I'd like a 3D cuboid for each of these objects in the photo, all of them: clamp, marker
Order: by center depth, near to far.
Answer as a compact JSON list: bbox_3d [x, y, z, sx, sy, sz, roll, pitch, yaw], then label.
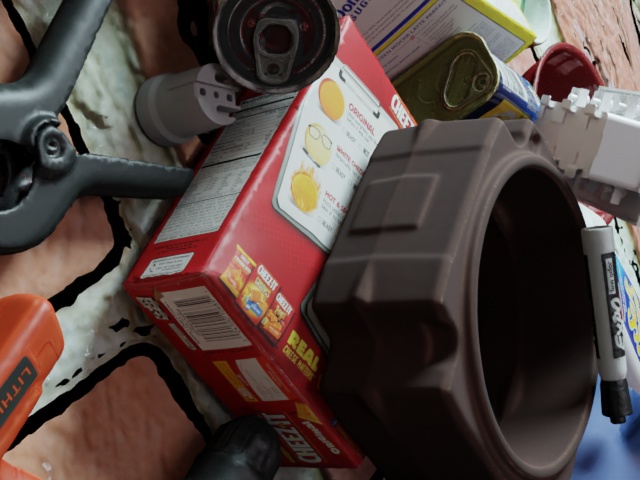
[{"bbox_3d":[-0.137,-0.055,0.509,0.171,0.039,0.120,-31,104,-49],"label":"clamp"},{"bbox_3d":[0.173,0.052,0.644,0.020,0.020,0.121,-14,99,-51],"label":"marker"}]

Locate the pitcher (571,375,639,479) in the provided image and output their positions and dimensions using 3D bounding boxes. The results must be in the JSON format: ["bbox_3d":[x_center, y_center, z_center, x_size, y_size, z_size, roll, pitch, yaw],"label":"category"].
[{"bbox_3d":[0.133,0.212,0.690,0.242,0.145,0.149,-47,128,-26],"label":"pitcher"}]

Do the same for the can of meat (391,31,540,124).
[{"bbox_3d":[0.096,-0.086,0.744,0.083,0.102,0.057,21,40,-52],"label":"can of meat"}]

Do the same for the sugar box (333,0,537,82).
[{"bbox_3d":[0.061,-0.151,0.722,0.175,0.093,0.048,20,40,-46],"label":"sugar box"}]

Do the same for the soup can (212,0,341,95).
[{"bbox_3d":[-0.028,-0.133,0.603,0.068,0.068,0.102,53,14,-29],"label":"soup can"}]

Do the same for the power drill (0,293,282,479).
[{"bbox_3d":[-0.103,0.115,0.498,0.187,0.057,0.184,54,46,-28],"label":"power drill"}]

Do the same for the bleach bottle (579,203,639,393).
[{"bbox_3d":[0.212,0.058,0.822,0.250,0.068,0.102,53,38,-44],"label":"bleach bottle"}]

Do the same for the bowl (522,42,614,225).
[{"bbox_3d":[0.198,-0.082,0.904,0.161,0.055,0.162,14,72,-48],"label":"bowl"}]

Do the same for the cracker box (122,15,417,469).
[{"bbox_3d":[-0.004,0.001,0.631,0.164,0.072,0.213,54,45,-32],"label":"cracker box"}]
